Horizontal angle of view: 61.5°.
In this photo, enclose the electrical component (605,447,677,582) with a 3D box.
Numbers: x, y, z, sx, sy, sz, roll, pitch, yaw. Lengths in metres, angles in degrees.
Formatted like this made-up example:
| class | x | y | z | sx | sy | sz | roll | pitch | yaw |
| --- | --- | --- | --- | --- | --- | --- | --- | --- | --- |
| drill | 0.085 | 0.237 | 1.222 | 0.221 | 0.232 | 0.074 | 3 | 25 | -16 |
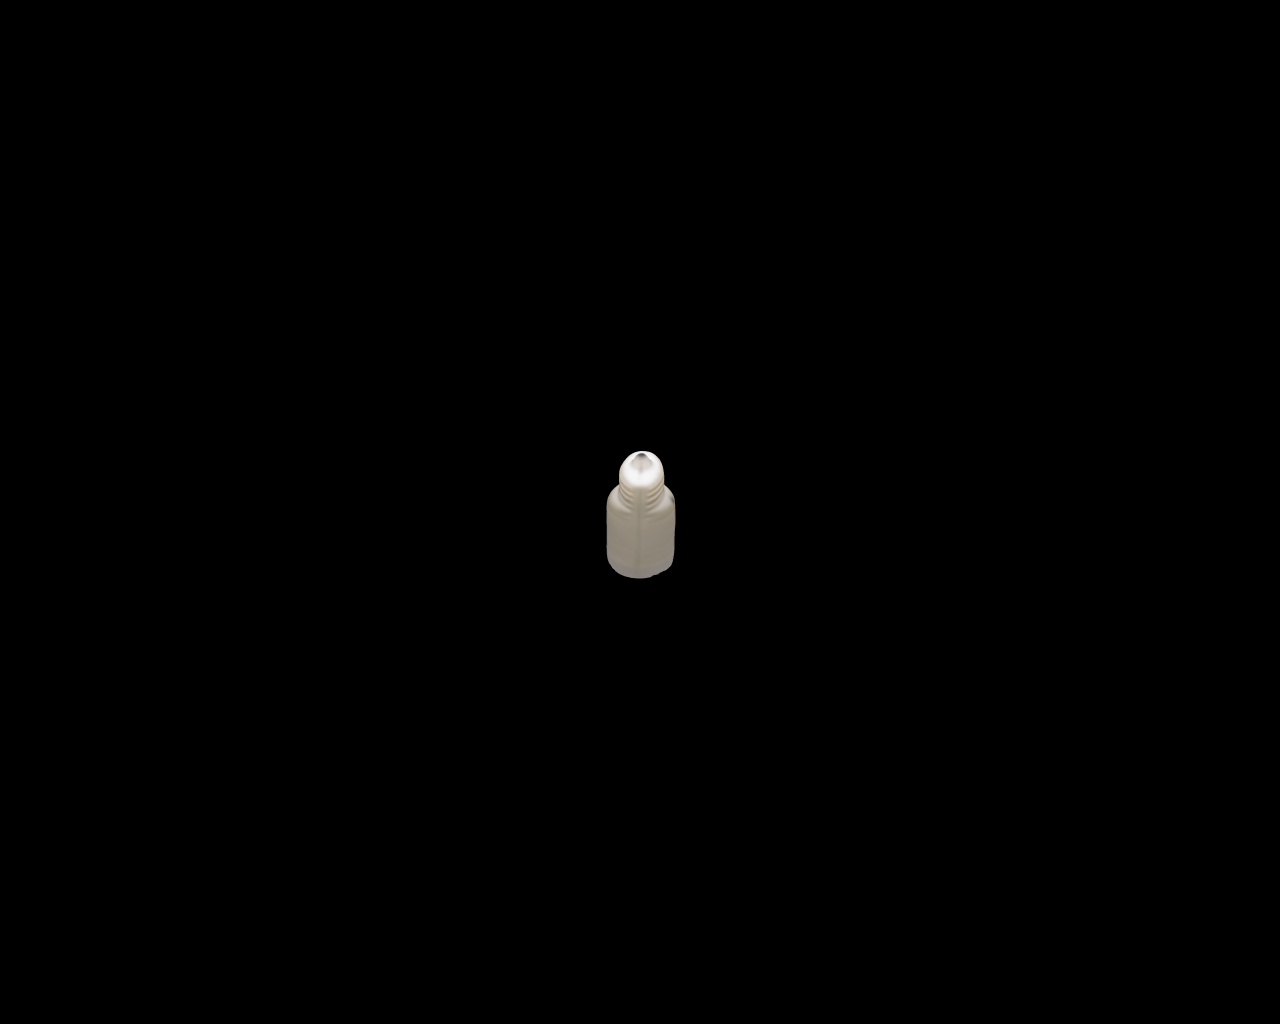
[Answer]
| class | x | y | z | sx | sy | sz | roll | pitch | yaw |
| --- | --- | --- | --- | --- | --- | --- | --- | --- | --- |
| electrical component | 0.001 | -0.003 | 0.650 | 0.043 | 0.080 | 0.043 | 0 | 36 | 0 |
